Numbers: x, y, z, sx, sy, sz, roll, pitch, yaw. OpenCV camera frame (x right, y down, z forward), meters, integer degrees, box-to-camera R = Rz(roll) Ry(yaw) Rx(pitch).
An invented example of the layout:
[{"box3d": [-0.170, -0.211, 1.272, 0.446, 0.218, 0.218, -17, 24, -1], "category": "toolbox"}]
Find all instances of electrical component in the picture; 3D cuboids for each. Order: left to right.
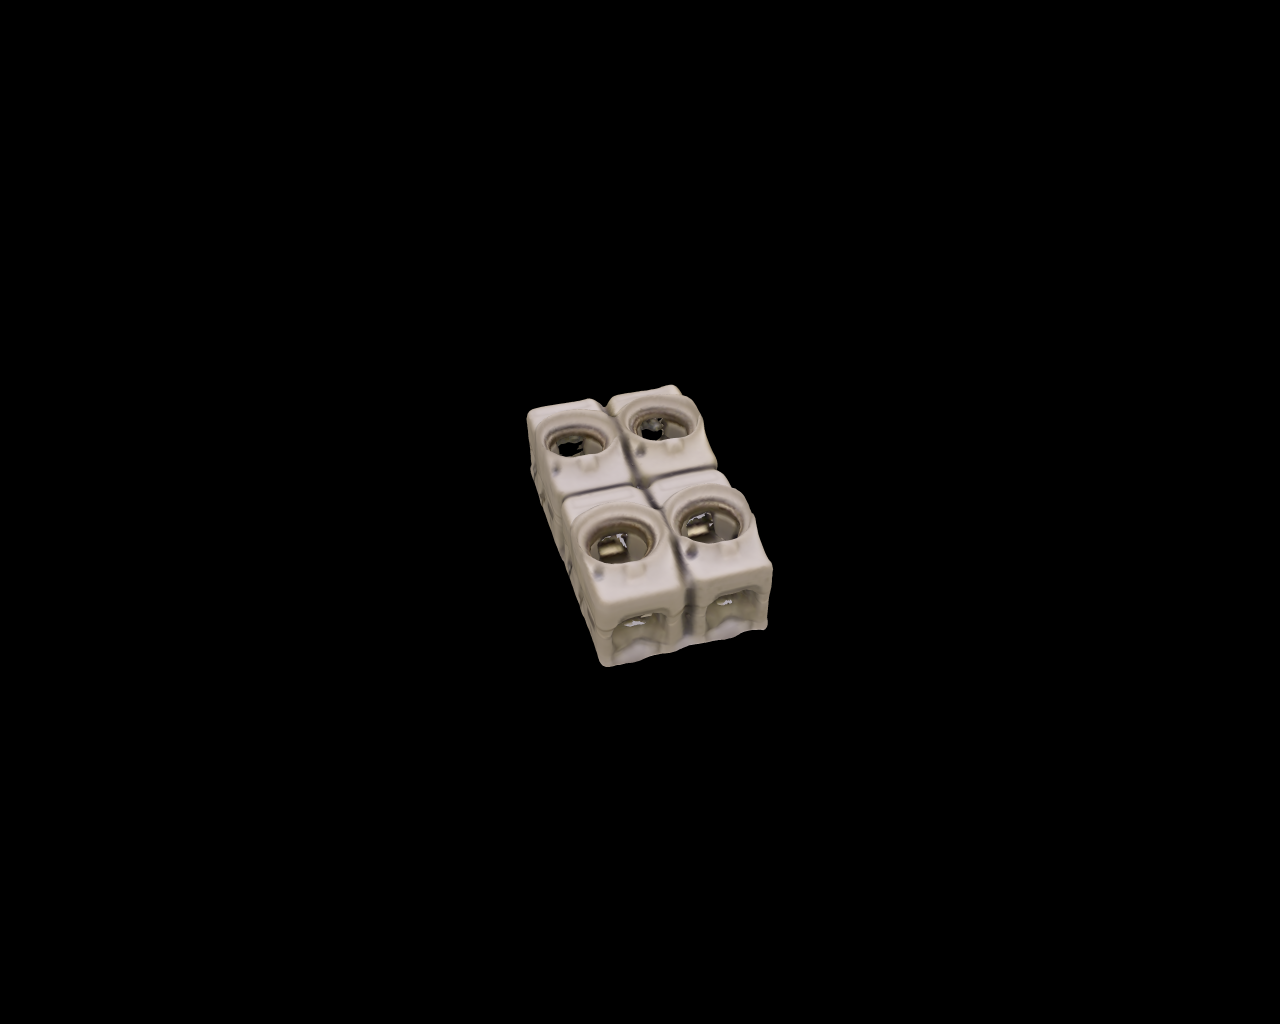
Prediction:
[{"box3d": [0.001, -0.003, 0.650, 0.105, 0.060, 0.186, -11, 43, -12], "category": "electrical component"}]
